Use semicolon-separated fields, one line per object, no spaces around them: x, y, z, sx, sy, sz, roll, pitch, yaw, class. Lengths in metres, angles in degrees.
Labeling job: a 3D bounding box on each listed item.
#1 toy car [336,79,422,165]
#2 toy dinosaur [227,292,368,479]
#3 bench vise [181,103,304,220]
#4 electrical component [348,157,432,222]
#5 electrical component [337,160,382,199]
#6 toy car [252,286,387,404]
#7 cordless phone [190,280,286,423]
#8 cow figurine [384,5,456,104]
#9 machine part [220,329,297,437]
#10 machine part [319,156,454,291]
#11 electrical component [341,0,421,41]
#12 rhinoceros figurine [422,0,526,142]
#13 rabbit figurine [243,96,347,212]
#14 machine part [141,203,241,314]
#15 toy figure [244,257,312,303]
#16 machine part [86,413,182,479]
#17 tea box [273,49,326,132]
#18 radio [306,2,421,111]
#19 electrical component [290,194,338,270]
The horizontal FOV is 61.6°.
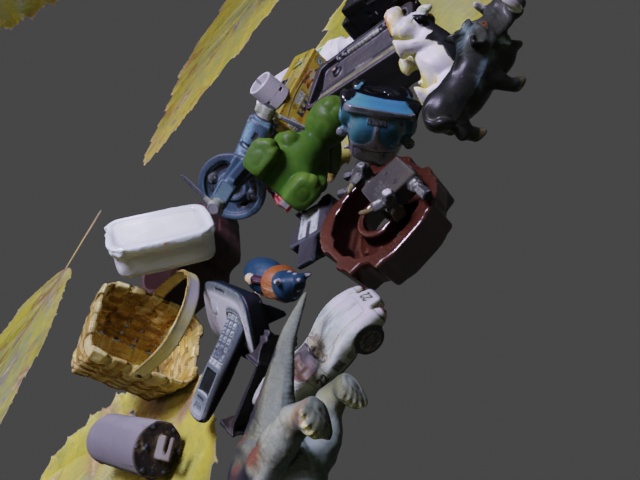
0.076;-0.158;0.741;0.162;0.109;0.102;-77;-1;-66;toy car
-0.034;0.246;0.487;0.192;0.131;0.405;-38;34;19;toy dinosaur
-0.134;-0.115;0.904;0.223;0.129;0.241;-49;10;25;bench vise
0.076;-0.060;0.627;0.078;0.045;0.102;-42;35;15;electrical component
0.066;-0.092;0.795;0.094;0.021;0.063;-14;49;44;electrical component
0.000;0.137;0.620;0.201;0.056;0.074;-50;31;4;toy car
-0.143;0.156;0.766;0.147;0.088;0.184;9;70;55;cordless phone
0.155;-0.270;0.755;0.098;0.068;0.167;-25;76;15;cow figurine
-0.076;0.178;0.672;0.039;0.084;0.139;27;90;27;machine part
0.082;-0.022;0.673;0.179;0.056;0.179;-32;37;28;machine part
0.107;-0.400;0.962;0.134;0.114;0.058;-12;46;47;electrical component
0.193;-0.215;0.672;0.190;0.112;0.073;-59;29;5;rhinoceros figurine
-0.008;-0.134;0.817;0.170;0.121;0.159;-51;-9;5;rabbit figurine
-0.246;0.038;1.011;0.201;0.087;0.201;-41;34;20;machine part
-0.062;0.058;0.776;0.064;0.057;0.155;-38;23;-19;toy figure
-0.279;0.302;0.797;0.243;0.079;0.079;-12;49;45;machine part
-0.032;-0.264;1.024;0.068;0.098;0.169;-1;56;52;tea box
0.086;-0.294;0.921;0.230;0.073;0.131;-23;43;37;radio
-0.002;-0.002;0.769;0.075;0.047;0.119;-32;37;30;electrical component
